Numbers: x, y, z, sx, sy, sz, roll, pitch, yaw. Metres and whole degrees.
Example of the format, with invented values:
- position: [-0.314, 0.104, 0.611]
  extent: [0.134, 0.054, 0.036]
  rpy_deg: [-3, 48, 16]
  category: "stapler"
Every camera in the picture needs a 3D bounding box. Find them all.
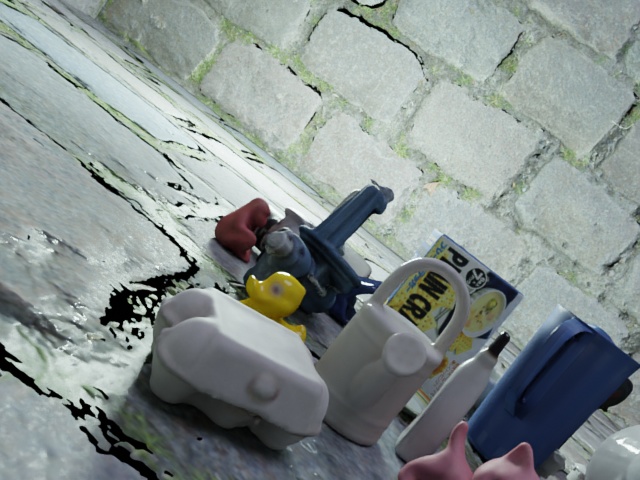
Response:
- position: [-0.060, -0.009, 0.966]
  extent: [0.136, 0.100, 0.144]
  rpy_deg: [42, 9, 28]
  category: "camera"

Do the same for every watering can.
- position: [0.078, 0.107, 0.583]
  extent: [0.101, 0.194, 0.172]
  rpy_deg: [35, 9, -18]
  category: "watering can"

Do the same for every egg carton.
- position: [-0.064, 0.101, 0.456]
  extent: [0.151, 0.069, 0.107]
  rpy_deg: [33, 9, -26]
  category: "egg carton"

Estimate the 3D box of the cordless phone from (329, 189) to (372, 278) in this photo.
- position: [0.051, 0.004, 1.071]
  extent: [0.147, 0.185, 0.094]
  rpy_deg: [42, 9, 28]
  category: "cordless phone"

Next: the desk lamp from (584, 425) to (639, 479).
- position: [0.244, 0.245, 0.459]
  extent: [0.117, 0.213, 0.204]
  rpy_deg: [42, 9, 31]
  category: "desk lamp"

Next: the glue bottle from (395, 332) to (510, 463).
- position: [0.149, 0.168, 0.625]
  extent: [0.037, 0.173, 0.078]
  rpy_deg: [39, 8, 12]
  category: "glue bottle"

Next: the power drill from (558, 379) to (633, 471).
- position: [0.471, 0.316, 1.042]
  extent: [0.231, 0.208, 0.075]
  rpy_deg: [28, 12, -49]
  category: "power drill"

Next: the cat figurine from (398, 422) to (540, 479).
- position: [0.148, 0.222, 0.517]
  extent: [0.067, 0.117, 0.127]
  rpy_deg: [32, 10, -33]
  category: "cat figurine"

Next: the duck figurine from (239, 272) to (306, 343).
- position: [-0.049, 0.076, 0.602]
  extent: [0.105, 0.086, 0.077]
  rpy_deg: [33, 9, -30]
  category: "duck figurine"

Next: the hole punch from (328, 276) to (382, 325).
- position: [0.046, 0.082, 0.950]
  extent: [0.101, 0.091, 0.109]
  rpy_deg: [39, 8, 10]
  category: "hole punch"

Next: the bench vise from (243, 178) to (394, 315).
- position: [0.016, 0.010, 0.769]
  extent: [0.121, 0.219, 0.208]
  rpy_deg: [39, 8, 10]
  category: "bench vise"

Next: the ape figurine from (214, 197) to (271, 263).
- position: [-0.110, -0.024, 0.873]
  extent: [0.076, 0.092, 0.078]
  rpy_deg: [38, 8, 4]
  category: "ape figurine"

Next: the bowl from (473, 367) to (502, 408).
- position: [0.264, 0.246, 1.021]
  extent: [0.167, 0.074, 0.167]
  rpy_deg: [37, 8, -6]
  category: "bowl"
